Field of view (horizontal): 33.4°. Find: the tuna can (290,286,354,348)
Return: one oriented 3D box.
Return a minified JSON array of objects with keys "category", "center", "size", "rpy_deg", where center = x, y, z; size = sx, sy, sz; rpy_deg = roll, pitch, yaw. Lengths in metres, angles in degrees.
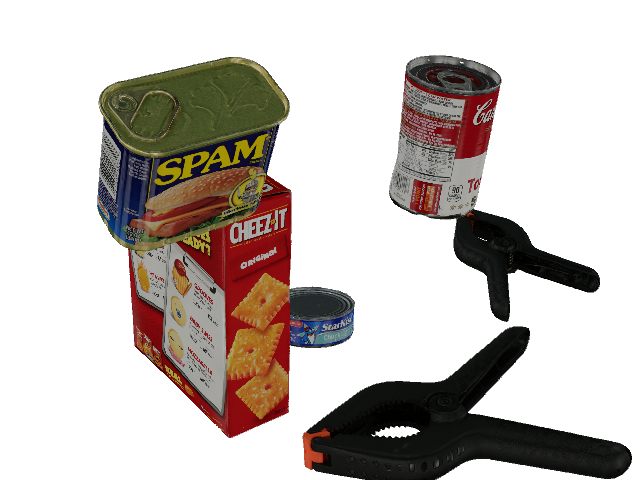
[{"category":"tuna can","center":[-0.009,0.077,1.071],"size":[0.086,0.034,0.086],"rpy_deg":[1,18,0]}]

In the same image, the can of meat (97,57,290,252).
[{"category":"can of meat","center":[-0.075,-0.047,0.605],"size":[0.101,0.057,0.084],"rpy_deg":[-19,-33,-29]}]

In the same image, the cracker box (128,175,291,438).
[{"category":"cracker box","center":[-0.094,0.030,0.891],"size":[0.072,0.214,0.164],"rpy_deg":[-18,35,-32]}]

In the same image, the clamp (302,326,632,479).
[{"category":"clamp","center":[0.089,0.121,0.752],"size":[0.210,0.036,0.164],"rpy_deg":[-7,28,-6]}]

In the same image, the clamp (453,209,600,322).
[{"category":"clamp","center":[0.199,0.017,1.084],"size":[0.120,0.039,0.171],"rpy_deg":[-6,37,-18]}]

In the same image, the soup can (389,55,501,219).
[{"category":"soup can","center":[0.089,-0.075,0.777],"size":[0.068,0.102,0.068],"rpy_deg":[5,29,-3]}]
